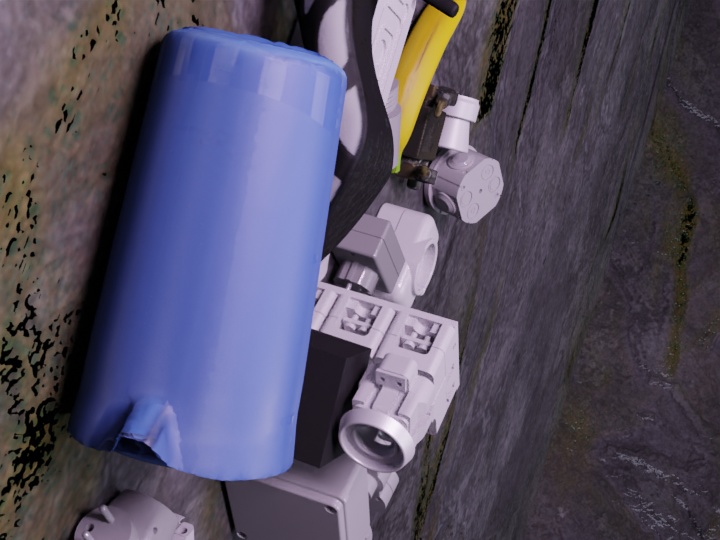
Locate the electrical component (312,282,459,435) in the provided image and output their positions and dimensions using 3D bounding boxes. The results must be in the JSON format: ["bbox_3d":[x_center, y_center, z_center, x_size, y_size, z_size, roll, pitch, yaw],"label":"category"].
[{"bbox_3d":[-0.001,0.071,0.868,0.089,0.150,0.061,82,30,-50],"label":"electrical component"}]

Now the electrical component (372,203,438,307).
[{"bbox_3d":[0.038,-0.010,1.044,0.053,0.059,0.095,63,47,-63],"label":"electrical component"}]

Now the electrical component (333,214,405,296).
[{"bbox_3d":[0.000,0.000,0.968,0.083,0.047,0.075,64,46,-63],"label":"electrical component"}]

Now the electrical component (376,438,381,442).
[{"bbox_3d":[-0.005,0.125,1.038,0.096,0.062,0.061,60,50,-64],"label":"electrical component"}]

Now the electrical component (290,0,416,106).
[{"bbox_3d":[-0.009,-0.165,0.789,0.078,0.057,0.113,16,91,-71],"label":"electrical component"}]

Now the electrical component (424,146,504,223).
[{"bbox_3d":[0.112,-0.093,1.162,0.080,0.051,0.080,-24,128,-35],"label":"electrical component"}]

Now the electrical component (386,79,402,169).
[{"bbox_3d":[0.013,-0.127,0.903,0.043,0.043,0.081,-50,151,-48],"label":"electrical component"}]

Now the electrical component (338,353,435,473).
[{"bbox_3d":[0.019,0.108,0.776,0.057,0.058,0.078,-58,156,-43],"label":"electrical component"}]

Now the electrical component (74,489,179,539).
[{"bbox_3d":[-0.159,0.176,0.688,0.079,0.043,0.077,79,33,-52],"label":"electrical component"}]

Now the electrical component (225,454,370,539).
[{"bbox_3d":[-0.051,0.188,0.895,0.108,0.109,0.056,87,25,-45],"label":"electrical component"}]

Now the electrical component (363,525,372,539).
[{"bbox_3d":[-0.034,0.297,1.122,0.077,0.044,0.079,-16,142,-52],"label":"electrical component"}]

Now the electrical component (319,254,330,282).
[{"bbox_3d":[-0.040,-0.039,0.830,0.077,0.044,0.079,88,26,-43],"label":"electrical component"}]

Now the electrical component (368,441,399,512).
[{"bbox_3d":[0.002,0.222,1.154,0.138,0.052,0.073,85,29,-49],"label":"electrical component"}]

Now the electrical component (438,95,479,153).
[{"bbox_3d":[0.096,-0.152,1.109,0.045,0.045,0.055,-5,110,-69],"label":"electrical component"}]

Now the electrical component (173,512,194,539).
[{"bbox_3d":[-0.143,0.210,0.763,0.081,0.042,0.063,-45,145,-55],"label":"electrical component"}]
